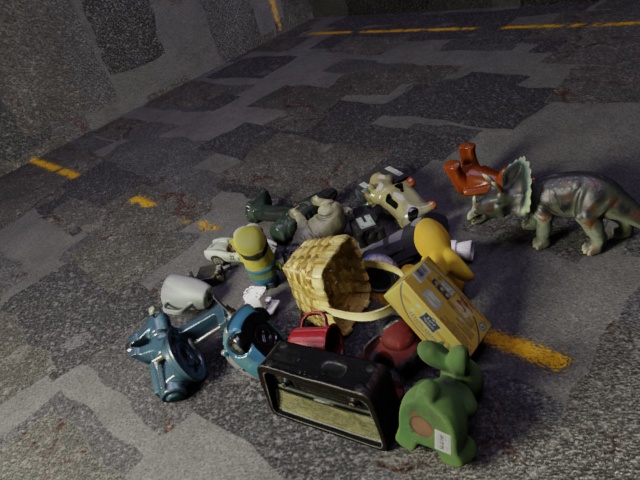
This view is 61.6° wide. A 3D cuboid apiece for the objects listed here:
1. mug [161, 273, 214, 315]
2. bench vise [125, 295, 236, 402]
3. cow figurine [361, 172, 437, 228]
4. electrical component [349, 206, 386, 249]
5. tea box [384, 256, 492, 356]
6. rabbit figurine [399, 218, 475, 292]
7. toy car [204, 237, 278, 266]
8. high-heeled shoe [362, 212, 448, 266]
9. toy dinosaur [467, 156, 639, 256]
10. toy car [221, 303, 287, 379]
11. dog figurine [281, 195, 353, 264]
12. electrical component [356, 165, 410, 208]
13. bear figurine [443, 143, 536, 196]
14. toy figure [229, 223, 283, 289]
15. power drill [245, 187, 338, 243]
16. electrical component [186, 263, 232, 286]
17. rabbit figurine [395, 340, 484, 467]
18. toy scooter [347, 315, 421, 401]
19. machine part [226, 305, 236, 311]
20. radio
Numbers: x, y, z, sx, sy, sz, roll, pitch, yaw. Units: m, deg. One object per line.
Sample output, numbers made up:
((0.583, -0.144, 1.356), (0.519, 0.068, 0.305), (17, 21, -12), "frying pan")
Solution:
((-0.311, 0.131, 1.258), (0.107, 0.080, 0.109), (6, 33, 16), "mug")
((-0.269, 0.197, 1.087), (0.241, 0.128, 0.224), (-33, 40, 7), "bench vise")
((0.188, -0.098, 1.338), (0.127, 0.085, 0.195), (-28, 55, -12), "cow figurine")
((0.112, -0.036, 1.340), (0.075, 0.047, 0.119), (-21, 33, -6), "electrical component")
((0.207, 0.125, 0.945), (0.098, 0.169, 0.068), (-35, -7, -41), "tea box")
((0.224, 0.044, 1.060), (0.122, 0.173, 0.162), (-15, 29, -4), "rabbit figurine")
((-0.203, 0.028, 1.381), (0.202, 0.056, 0.073), (0, 36, 25), "toy car")
((0.192, 0.011, 1.245), (0.249, 0.086, 0.145), (-25, -2, -44), "high-heeled shoe")
((0.516, -0.077, 1.089), (0.405, 0.191, 0.131), (1, 39, 27), "toy dinosaur")
((-0.125, 0.209, 1.028), (0.103, 0.161, 0.109), (-38, 11, 39), "toy car")
((-0.002, -0.001, 1.292), (0.172, 0.121, 0.191), (-28, 35, 23), "dog figurine")
((0.167, -0.145, 1.469), (0.134, 0.058, 0.115), (-27, 32, -14), "electrical component")
((0.421, -0.155, 1.310), (0.196, 0.131, 0.120), (13, 51, 46), "bear figurine")
((-0.137, 0.041, 1.221), (0.082, 0.179, 0.089), (-33, 39, -19), "toy figure")
((-0.088, -0.085, 1.488), (0.208, 0.085, 0.232), (18, 49, 31), "power drill")
((-0.280, 0.085, 1.342), (0.102, 0.045, 0.078), (-7, 36, 14), "electrical component")
((0.194, 0.232, 0.840), (0.121, 0.159, 0.170), (-1, 20, 40), "rabbit figurine")
((0.125, 0.215, 0.942), (0.184, 0.075, 0.135), (-35, 37, -20), "toy scooter")
((-0.171, 0.176, 1.143), (0.139, 0.084, 0.039), (18, 79, 54), "machine part")
((0.013, 0.250, 0.887), (0.230, 0.130, 0.073), (6, 37, 31), "radio")
